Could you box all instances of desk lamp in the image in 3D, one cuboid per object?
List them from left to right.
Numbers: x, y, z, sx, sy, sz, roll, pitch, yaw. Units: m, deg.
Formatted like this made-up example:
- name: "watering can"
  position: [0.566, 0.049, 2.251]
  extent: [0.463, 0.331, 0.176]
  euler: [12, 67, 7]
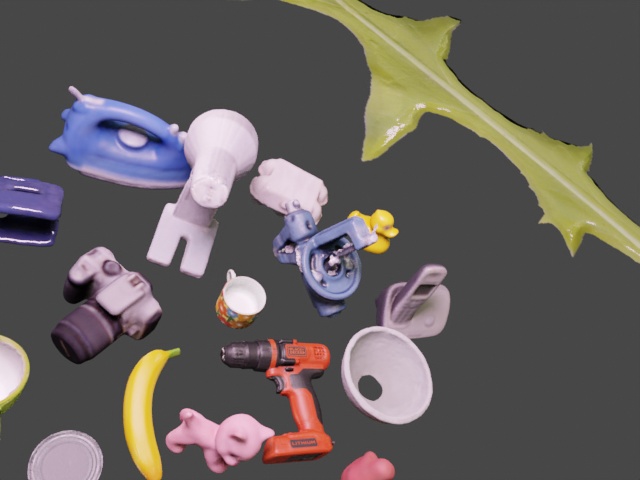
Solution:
- name: "desk lamp"
  position: [-0.185, -0.079, 0.935]
  extent: [0.118, 0.213, 0.203]
  euler: [19, 51, -16]

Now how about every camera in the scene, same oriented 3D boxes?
- name: "camera"
  position: [-0.317, 0.096, 0.814]
  extent: [0.143, 0.100, 0.137]
  euler: [42, 48, 4]

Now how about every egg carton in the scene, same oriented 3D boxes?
- name: "egg carton"
  position: [-0.059, -0.090, 1.108]
  extent: [0.150, 0.069, 0.107]
  euler: [27, 49, -10]

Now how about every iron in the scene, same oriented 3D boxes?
- name: "iron"
  position: [-0.313, -0.175, 0.980]
  extent: [0.259, 0.141, 0.118]
  euler: [14, 53, -20]

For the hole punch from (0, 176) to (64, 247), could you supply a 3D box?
- name: "hole punch"
  position: [-0.444, -0.055, 0.857]
  extent: [0.109, 0.091, 0.101]
  euler: [8, 55, -24]

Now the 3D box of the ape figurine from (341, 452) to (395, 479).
- name: "ape figurine"
  position: [0.079, 0.355, 0.857]
  extent: [0.076, 0.092, 0.078]
  euler: [20, 51, -16]

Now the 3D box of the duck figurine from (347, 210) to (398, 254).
- name: "duck figurine"
  position: [0.109, -0.029, 1.148]
  extent: [0.104, 0.086, 0.078]
  euler: [37, 48, -1]

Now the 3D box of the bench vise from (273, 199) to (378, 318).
- name: "bench vise"
  position: [0.002, 0.009, 0.972]
  extent: [0.207, 0.219, 0.122]
  euler: [44, 49, 6]

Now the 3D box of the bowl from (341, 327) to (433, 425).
- name: "bowl"
  position: [0.100, 0.236, 0.964]
  extent: [0.168, 0.074, 0.167]
  euler: [15, 52, -19]

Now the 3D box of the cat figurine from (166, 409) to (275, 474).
- name: "cat figurine"
  position: [-0.134, 0.266, 0.784]
  extent: [0.128, 0.117, 0.067]
  euler: [28, 49, -9]

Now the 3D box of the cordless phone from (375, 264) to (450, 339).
- name: "cordless phone"
  position: [0.194, 0.104, 1.034]
  extent: [0.148, 0.185, 0.094]
  euler: [0, 58, -29]
